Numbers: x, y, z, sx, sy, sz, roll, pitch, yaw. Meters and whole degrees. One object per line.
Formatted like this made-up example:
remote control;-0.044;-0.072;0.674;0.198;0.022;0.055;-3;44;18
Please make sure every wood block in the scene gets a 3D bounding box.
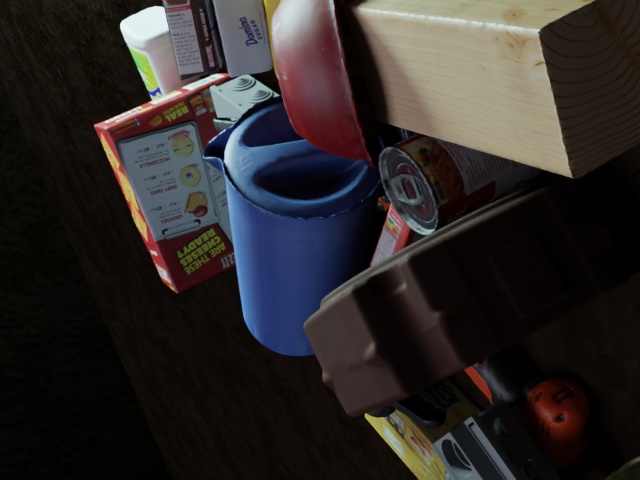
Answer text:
wood block;0.113;-0.115;0.668;0.206;0.090;0.091;27;140;58

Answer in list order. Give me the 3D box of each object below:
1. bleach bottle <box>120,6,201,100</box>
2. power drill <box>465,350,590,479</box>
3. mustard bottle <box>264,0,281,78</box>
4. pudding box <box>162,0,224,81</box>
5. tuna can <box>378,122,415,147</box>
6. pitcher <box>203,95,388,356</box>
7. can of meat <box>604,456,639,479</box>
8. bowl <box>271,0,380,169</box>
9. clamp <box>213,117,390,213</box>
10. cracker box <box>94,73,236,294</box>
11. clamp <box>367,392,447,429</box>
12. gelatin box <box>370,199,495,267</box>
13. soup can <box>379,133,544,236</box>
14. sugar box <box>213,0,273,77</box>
bleach bottle;-0.175;-0.167;1.362;0.103;0.068;0.251;37;151;51
power drill;0.158;0.145;0.950;0.188;0.057;0.184;44;150;34
mustard bottle;-0.010;-0.183;0.881;0.058;0.096;0.191;11;139;17
pudding box;-0.110;-0.198;0.928;0.113;0.039;0.090;-98;-3;-66
tuna can;0.062;-0.105;0.890;0.086;0.033;0.086;51;157;30
pitcher;-0.006;0.001;0.937;0.149;0.144;0.243;49;156;28
can of meat;0.263;0.210;0.772;0.084;0.057;0.102;63;161;-8
bowl;0.002;-0.127;0.785;0.162;0.055;0.162;-10;-90;-81
clamp;-0.006;-0.098;0.990;0.210;0.036;0.165;52;127;11
cracker box;-0.148;-0.070;1.269;0.072;0.164;0.213;23;137;65
clamp;0.054;0.122;1.030;0.172;0.039;0.120;-16;93;64
gelatin box;0.089;-0.007;0.849;0.030;0.089;0.073;51;144;31
soup can;0.102;-0.055;0.753;0.068;0.102;0.068;50;157;30
sugar box;-0.071;-0.232;0.937;0.176;0.048;0.093;-102;2;-45
